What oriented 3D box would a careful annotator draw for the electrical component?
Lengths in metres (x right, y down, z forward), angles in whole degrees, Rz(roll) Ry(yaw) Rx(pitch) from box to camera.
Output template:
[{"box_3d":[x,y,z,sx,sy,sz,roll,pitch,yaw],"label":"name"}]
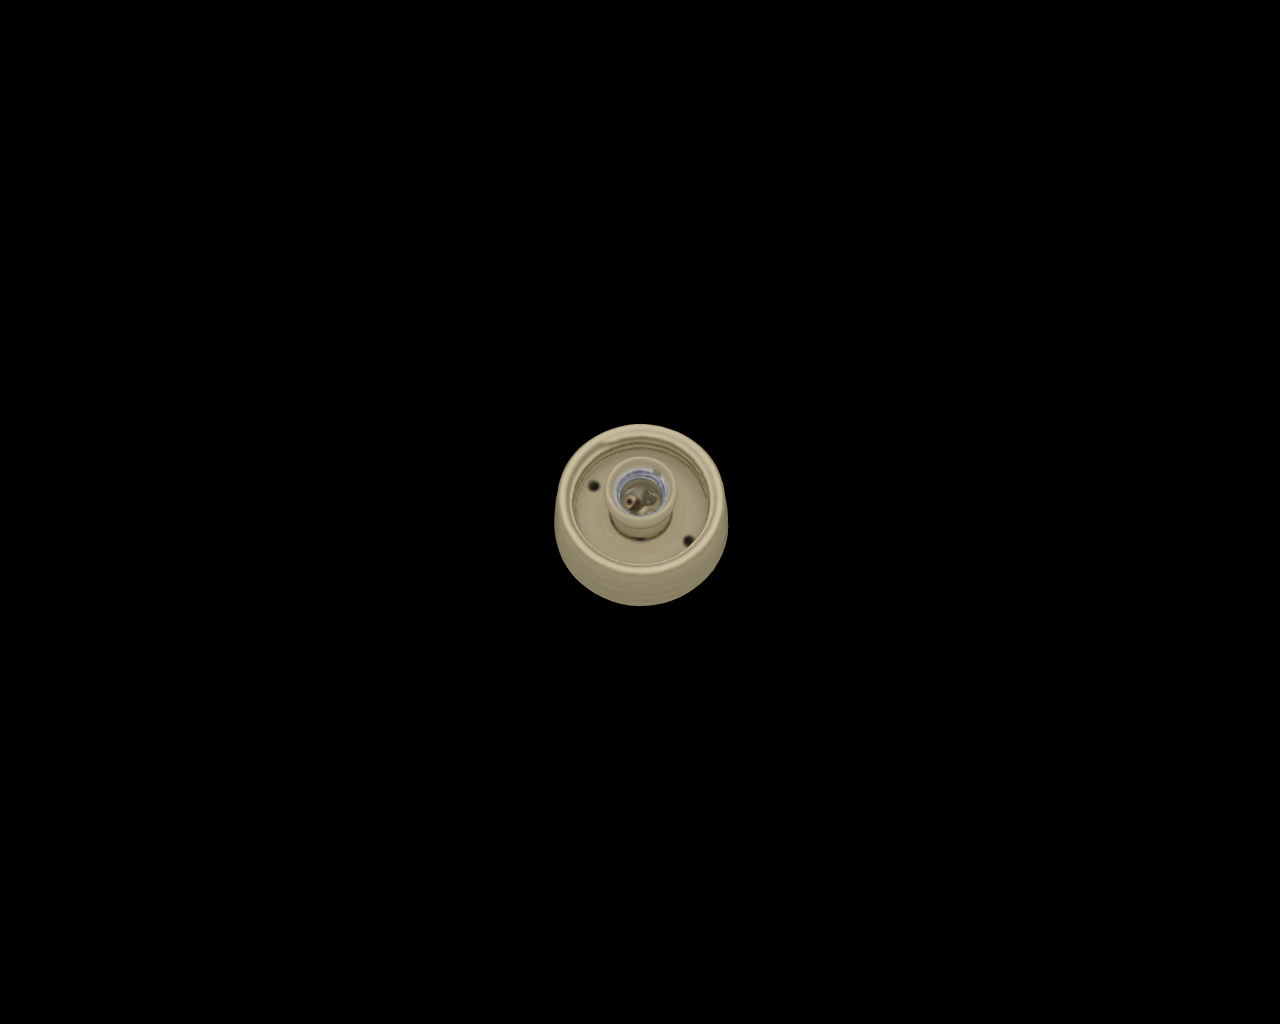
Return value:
[{"box_3d":[0.001,-0.003,0.650,0.108,0.108,0.060,0,-23,0],"label":"electrical component"}]
